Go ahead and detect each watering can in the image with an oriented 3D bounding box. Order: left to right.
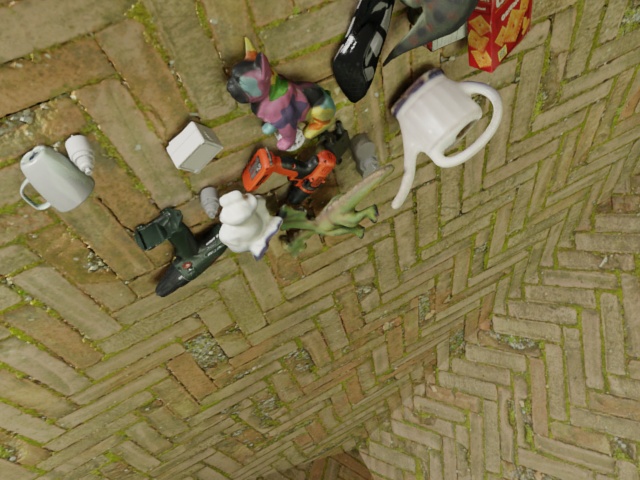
[{"bbox_3d":[0.247,-0.250,1.190,0.346,0.227,0.103,-40,-19,9],"label":"watering can"}]

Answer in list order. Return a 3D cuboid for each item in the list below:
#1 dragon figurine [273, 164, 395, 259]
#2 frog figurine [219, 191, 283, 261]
[{"bbox_3d":[0.004,-0.063,1.260,0.244,0.124,0.402,-11,-25,-23],"label":"dragon figurine"},{"bbox_3d":[-0.177,-0.047,1.157,0.157,0.137,0.125,41,4,-36],"label":"frog figurine"}]
